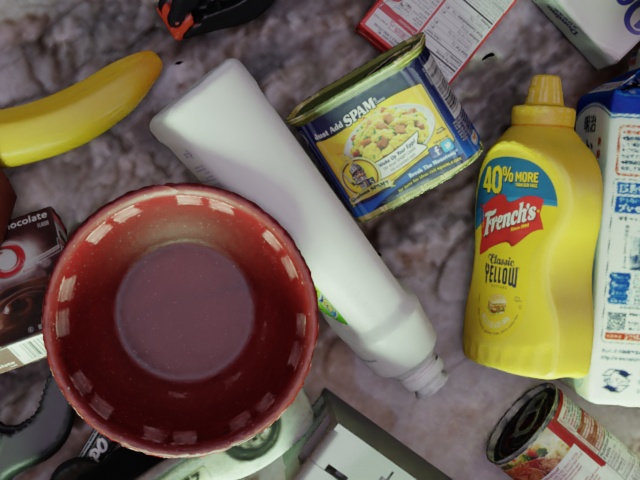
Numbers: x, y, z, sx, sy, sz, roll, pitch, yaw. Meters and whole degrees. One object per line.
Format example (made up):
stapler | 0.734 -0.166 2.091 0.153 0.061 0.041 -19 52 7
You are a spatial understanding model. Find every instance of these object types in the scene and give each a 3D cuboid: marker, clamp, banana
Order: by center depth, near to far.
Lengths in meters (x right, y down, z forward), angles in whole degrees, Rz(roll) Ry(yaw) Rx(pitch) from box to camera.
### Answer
clamp | -0.037 -0.197 0.672 0.171 0.039 0.120 -36 137 -1
banana | -0.199 -0.082 0.695 0.197 0.037 0.069 -5 95 -4
clamp | -0.238 0.127 0.705 0.164 0.036 0.210 35 89 -8
marker | -0.154 0.148 0.722 0.020 0.020 0.121 32 91 -6

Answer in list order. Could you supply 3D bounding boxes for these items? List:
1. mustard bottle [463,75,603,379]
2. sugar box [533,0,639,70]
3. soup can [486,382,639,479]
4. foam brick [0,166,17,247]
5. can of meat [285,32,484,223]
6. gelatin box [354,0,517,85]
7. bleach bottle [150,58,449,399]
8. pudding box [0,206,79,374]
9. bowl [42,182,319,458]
mustard bottle | 0.140 -0.011 0.694 0.058 0.096 0.191 3 93 -28
sugar box | 0.224 -0.208 0.712 0.176 0.048 0.093 -45 94 -2
soup can | 0.173 0.154 0.721 0.102 0.068 0.068 40 90 -6
foam brick | -0.240 -0.023 0.671 0.078 0.051 0.053 -5 139 11
can of meat | 0.044 -0.071 0.689 0.102 0.057 0.084 -28 104 21
gelatin box | 0.078 -0.152 0.714 0.073 0.030 0.089 38 90 -7
bleach bottle | -0.005 0.001 0.693 0.068 0.103 0.250 -41 102 -8
pudding box | -0.211 0.039 0.682 0.113 0.039 0.090 -18 62 -5
bowl | -0.083 0.046 0.646 0.162 0.055 0.162 0 92 -5
